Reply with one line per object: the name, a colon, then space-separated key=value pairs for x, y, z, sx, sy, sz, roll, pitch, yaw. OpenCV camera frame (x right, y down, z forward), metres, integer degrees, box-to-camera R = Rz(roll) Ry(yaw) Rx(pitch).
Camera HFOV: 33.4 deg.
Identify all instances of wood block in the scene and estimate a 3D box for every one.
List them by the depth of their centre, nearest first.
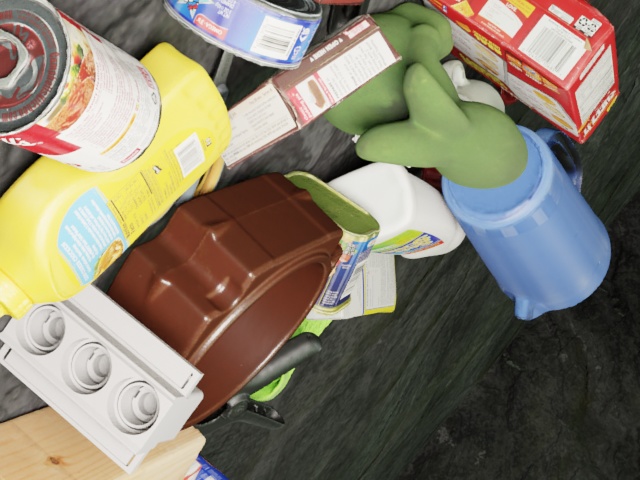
wood block: x=-0.191 y=0.184 z=0.816 sx=0.090 sy=0.091 sz=0.205 roll=-60 pitch=161 yaw=18

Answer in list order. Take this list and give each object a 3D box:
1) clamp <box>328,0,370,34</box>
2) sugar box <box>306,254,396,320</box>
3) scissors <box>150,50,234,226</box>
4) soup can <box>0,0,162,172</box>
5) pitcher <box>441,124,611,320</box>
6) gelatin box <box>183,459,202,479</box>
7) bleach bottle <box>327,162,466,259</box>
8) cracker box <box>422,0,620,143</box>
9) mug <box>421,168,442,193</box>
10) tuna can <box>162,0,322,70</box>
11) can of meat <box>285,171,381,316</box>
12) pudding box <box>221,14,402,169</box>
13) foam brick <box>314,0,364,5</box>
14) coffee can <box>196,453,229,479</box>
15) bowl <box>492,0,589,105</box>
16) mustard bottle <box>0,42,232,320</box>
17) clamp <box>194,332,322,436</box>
clamp: x=0.024 y=-0.207 z=0.697 sx=0.164 sy=0.036 sz=0.210 roll=-36 pitch=157 yaw=-59
sugar box: x=0.032 y=0.033 z=1.107 sx=0.176 sy=0.048 sz=0.093 roll=3 pitch=84 yaw=-66
scissors: x=-0.084 y=-0.081 z=0.703 sx=0.096 sy=0.016 sz=0.202 roll=-40 pitch=158 yaw=-37
soup can: x=-0.128 y=-0.074 z=0.522 sx=0.068 sy=0.068 sz=0.102 roll=-54 pitch=163 yaw=4
pitcher: x=0.212 y=-0.033 z=1.087 sx=0.145 sy=0.149 sz=0.242 roll=-28 pitch=151 yaw=13
gelatin box: x=-0.155 y=0.200 z=0.939 sx=0.030 sy=0.089 sz=0.073 roll=-23 pitch=146 yaw=-56
bleach bottle: x=0.090 y=-0.019 z=1.050 sx=0.103 sy=0.068 sz=0.250 roll=-19 pitch=167 yaw=25
cracker box: x=0.182 y=-0.178 z=0.951 sx=0.072 sy=0.164 sz=0.213 roll=-53 pitch=162 yaw=5
mug: x=0.169 y=-0.076 z=1.204 sx=0.093 sy=0.082 sz=0.117 roll=-63 pitch=157 yaw=-24
tuna can: x=-0.042 y=-0.132 z=0.598 sx=0.086 sy=0.086 sz=0.034 roll=-20 pitch=143 yaw=-60
can of meat: x=-0.006 y=0.001 z=0.922 sx=0.057 sy=0.102 sz=0.084 roll=-28 pitch=148 yaw=-55
pudding box: x=-0.014 y=-0.092 z=0.679 sx=0.090 sy=0.039 sz=0.114 roll=-39 pitch=-173 yaw=-27
foam brick: x=-0.005 y=-0.178 z=0.618 sx=0.052 sy=0.078 sz=0.051 roll=-22 pitch=146 yaw=-58
coffee can: x=-0.133 y=0.253 z=1.012 sx=0.102 sy=0.140 sz=0.103 roll=-46 pitch=161 yaw=-21
bowl: x=0.222 y=-0.226 z=1.140 sx=0.162 sy=0.055 sz=0.162 roll=-46 pitch=161 yaw=-21
mustard bottle: x=-0.135 y=-0.021 z=0.619 sx=0.191 sy=0.058 sz=0.096 roll=-48 pitch=161 yaw=-17
clamp: x=-0.080 y=0.149 z=0.980 sx=0.171 sy=0.039 sz=0.120 roll=-13 pitch=131 yaw=-32
